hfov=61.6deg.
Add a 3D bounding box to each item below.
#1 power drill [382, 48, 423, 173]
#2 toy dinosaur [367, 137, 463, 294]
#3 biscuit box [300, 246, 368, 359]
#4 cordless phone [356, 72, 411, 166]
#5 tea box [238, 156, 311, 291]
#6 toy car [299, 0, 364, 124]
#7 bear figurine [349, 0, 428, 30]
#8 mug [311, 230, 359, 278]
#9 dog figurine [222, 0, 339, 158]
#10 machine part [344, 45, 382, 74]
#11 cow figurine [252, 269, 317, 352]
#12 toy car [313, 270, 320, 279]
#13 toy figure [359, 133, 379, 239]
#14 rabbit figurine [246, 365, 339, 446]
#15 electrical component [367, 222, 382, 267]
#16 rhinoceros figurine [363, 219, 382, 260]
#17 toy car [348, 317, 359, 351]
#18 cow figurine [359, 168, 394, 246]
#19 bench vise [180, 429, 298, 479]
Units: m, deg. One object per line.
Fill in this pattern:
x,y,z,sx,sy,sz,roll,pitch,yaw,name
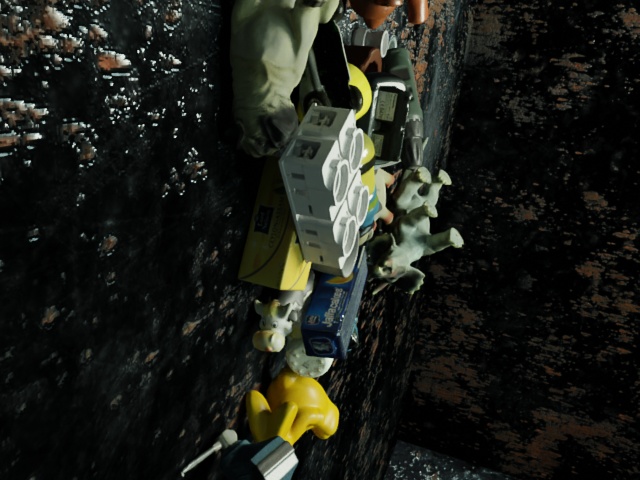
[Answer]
0.149,-0.238,1.046,0.207,0.086,0.232,-29,109,-84,power drill
0.181,-0.043,1.120,0.131,0.192,0.405,39,36,-21,toy dinosaur
0.027,0.090,0.836,0.203,0.059,0.062,-68,155,-51,biscuit box
0.102,-0.208,0.901,0.184,0.089,0.146,-64,163,-66,cordless phone
-0.046,-0.020,0.733,0.098,0.068,0.169,15,89,-72,tea box
0.000,-0.227,0.678,0.073,0.056,0.201,-27,110,-37,toy car
0.105,-0.389,0.871,0.131,0.120,0.196,87,24,-49,bear figurine
-0.002,-0.002,0.818,0.081,0.107,0.109,-46,140,-61,mug
-0.046,-0.204,0.594,0.172,0.121,0.190,-53,164,-46,dog figurine
0.057,-0.241,0.924,0.179,0.056,0.179,13,90,-73,machine part
-0.049,0.095,0.800,0.167,0.068,0.098,-46,139,-65,cow figurine
0.006,-0.006,0.927,0.089,0.053,0.201,-38,135,-44,toy car
0.049,-0.087,0.828,0.089,0.082,0.179,-52,143,-26,toy figure
-0.054,0.296,0.839,0.162,0.122,0.173,78,30,-43,rabbit figurine
0.141,0.003,1.250,0.058,0.115,0.134,61,45,-58,electrical component
0.095,-0.022,1.163,0.112,0.073,0.190,77,30,-56,rhinoceros figurine
0.004,0.143,0.971,0.161,0.109,0.103,53,28,-53,toy car
0.075,-0.072,1.019,0.127,0.085,0.195,33,48,-28,cow figurine
-0.097,0.380,0.736,0.240,0.224,0.129,-53,173,34,bench vise
